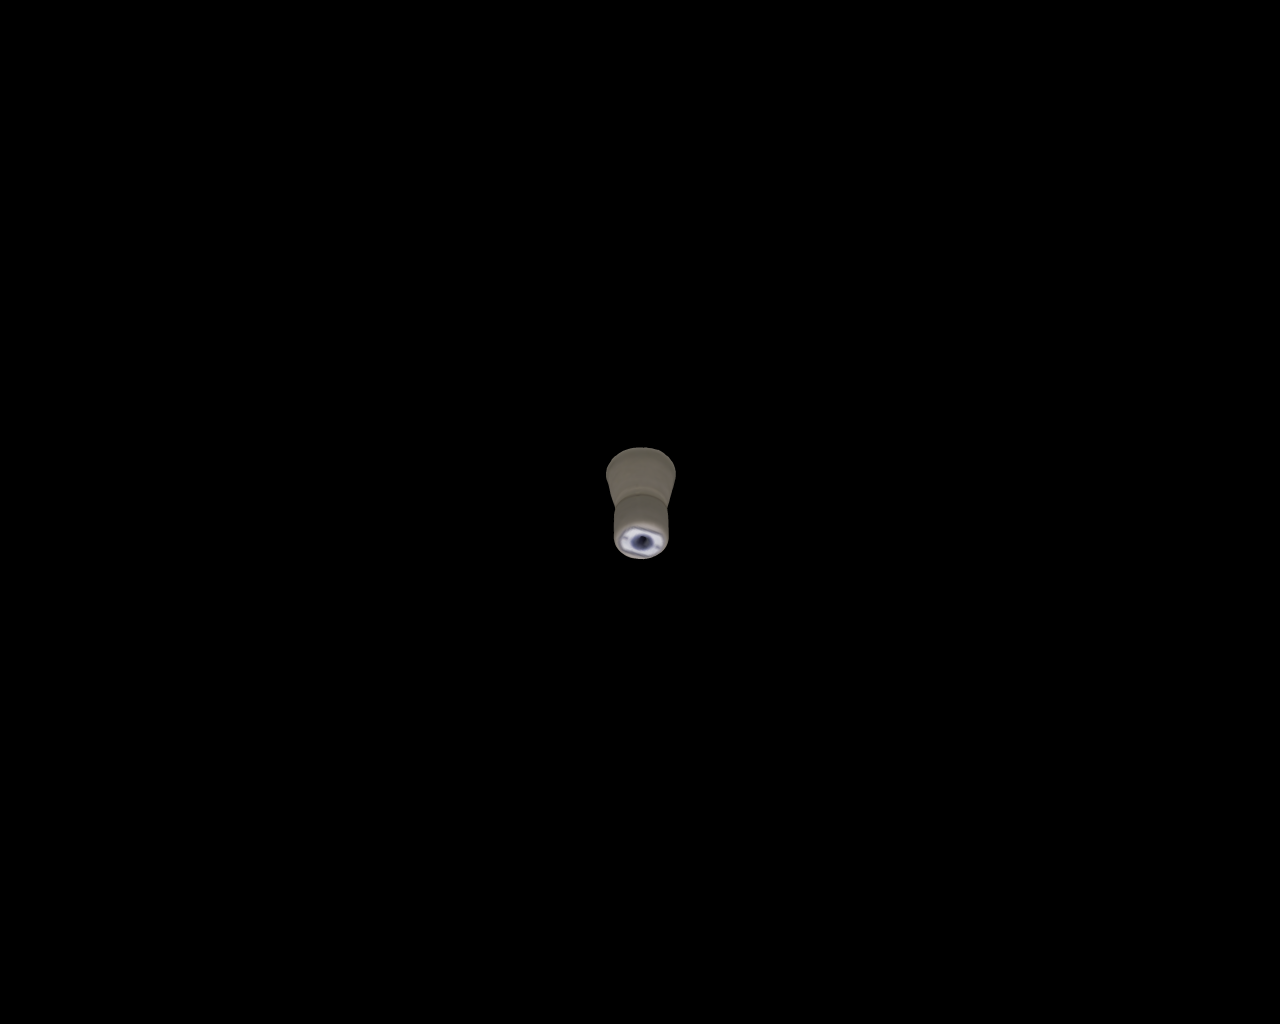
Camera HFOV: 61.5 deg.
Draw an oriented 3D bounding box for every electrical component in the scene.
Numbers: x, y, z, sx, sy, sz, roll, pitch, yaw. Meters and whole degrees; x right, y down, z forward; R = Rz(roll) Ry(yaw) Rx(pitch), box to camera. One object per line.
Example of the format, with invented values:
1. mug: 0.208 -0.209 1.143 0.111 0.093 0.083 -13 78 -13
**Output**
1. electrical component: 0.001 -0.003 0.650 0.044 0.044 0.065 0 44 0
